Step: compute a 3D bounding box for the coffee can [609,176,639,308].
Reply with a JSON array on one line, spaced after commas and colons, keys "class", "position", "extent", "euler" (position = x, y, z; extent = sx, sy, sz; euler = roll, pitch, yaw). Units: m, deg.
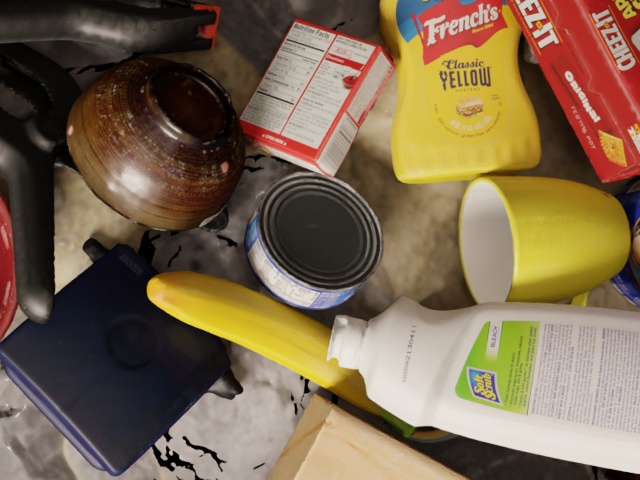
[{"class": "coffee can", "position": [0.253, -0.002, 0.683], "extent": [0.102, 0.140, 0.103], "euler": [0, 87, -8]}]

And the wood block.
[{"class": "wood block", "position": [0.070, 0.187, 0.673], "extent": [0.206, 0.091, 0.090], "euler": [30, 84, -5]}]

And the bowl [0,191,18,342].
[{"class": "bowl", "position": [-0.261, 0.018, 0.655], "extent": [0.162, 0.055, 0.162], "euler": [0, 87, -8]}]

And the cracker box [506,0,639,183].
[{"class": "cracker box", "position": [0.237, -0.156, 0.699], "extent": [0.213, 0.072, 0.164], "euler": [-28, 90, -24]}]

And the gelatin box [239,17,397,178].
[{"class": "gelatin box", "position": [-0.003, -0.093, 0.691], "extent": [0.073, 0.030, 0.089], "euler": [24, 81, 34]}]

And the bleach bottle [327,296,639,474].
[{"class": "bleach bottle", "position": [0.131, 0.077, 0.644], "extent": [0.251, 0.068, 0.102], "euler": [11, 67, 3]}]

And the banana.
[{"class": "banana", "position": [-0.023, 0.061, 0.670], "extent": [0.197, 0.070, 0.037], "euler": [29, 89, -20]}]

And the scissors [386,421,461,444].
[{"class": "scissors", "position": [0.125, 0.123, 0.689], "extent": [0.202, 0.016, 0.096], "euler": [37, 94, 17]}]

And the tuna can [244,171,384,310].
[{"class": "tuna can", "position": [-0.004, 0.001, 0.684], "extent": [0.086, 0.034, 0.086], "euler": [11, 58, -18]}]

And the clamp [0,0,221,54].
[{"class": "clamp", "position": [-0.147, -0.138, 0.656], "extent": [0.171, 0.120, 0.039], "euler": [5, 123, -9]}]

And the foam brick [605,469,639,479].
[{"class": "foam brick", "position": [0.237, 0.157, 0.704], "extent": [0.053, 0.078, 0.051], "euler": [39, 82, -6]}]

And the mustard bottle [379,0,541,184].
[{"class": "mustard bottle", "position": [0.089, -0.137, 0.710], "extent": [0.096, 0.058, 0.191], "euler": [-5, 87, -2]}]

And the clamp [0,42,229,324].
[{"class": "clamp", "position": [-0.160, -0.058, 0.663], "extent": [0.164, 0.036, 0.210], "euler": [-21, 71, -46]}]
